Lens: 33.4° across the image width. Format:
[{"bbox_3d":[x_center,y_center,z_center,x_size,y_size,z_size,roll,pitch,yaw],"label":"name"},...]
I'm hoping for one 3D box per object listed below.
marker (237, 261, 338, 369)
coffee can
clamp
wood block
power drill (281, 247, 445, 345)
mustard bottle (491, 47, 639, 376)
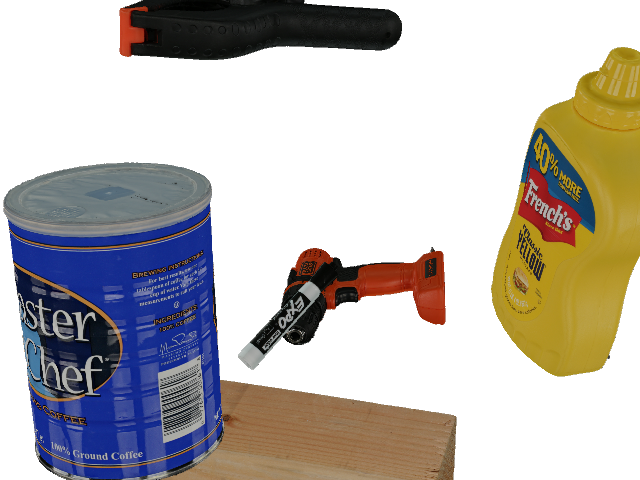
[{"bbox_3d":[-0.026,0.064,0.946,0.121,0.020,0.020,-47,17,-17],"label":"marker"},{"bbox_3d":[-0.104,0.040,0.556,0.103,0.140,0.103,-1,20,0],"label":"coffee can"},{"bbox_3d":[-0.048,-0.140,0.665,0.171,0.039,0.120,-6,21,-26],"label":"clamp"},{"bbox_3d":[-0.014,0.167,0.754,0.206,0.090,0.090,7,26,16],"label":"wood block"},{"bbox_3d":[0.050,0.062,1.231,0.188,0.057,0.184,0,28,8],"label":"power drill"},{"bbox_3d":[0.147,-0.020,0.601,0.058,0.192,0.096,-5,41,-15],"label":"mustard bottle"}]
